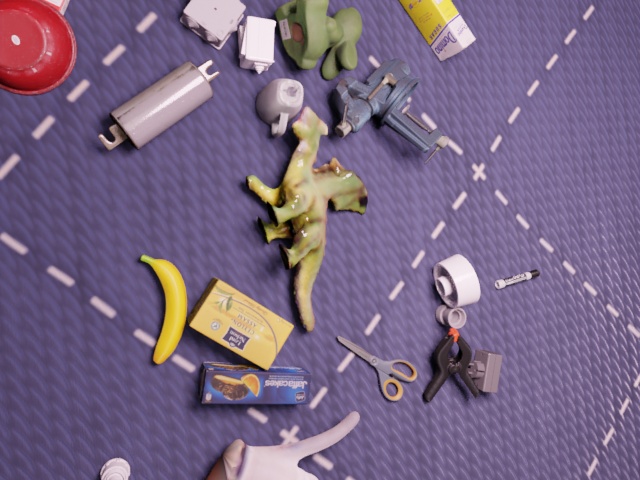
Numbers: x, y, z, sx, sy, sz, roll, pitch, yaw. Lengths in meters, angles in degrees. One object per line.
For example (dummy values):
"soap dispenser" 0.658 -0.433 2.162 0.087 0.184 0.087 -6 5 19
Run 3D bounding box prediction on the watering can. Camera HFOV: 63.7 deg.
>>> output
"watering can" -0.085 0.437 0.943 0.223 0.350 0.104 34 -11 -16

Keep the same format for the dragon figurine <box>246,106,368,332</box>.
"dragon figurine" 0.003 -0.050 0.999 0.245 0.405 0.123 -26 20 -25
